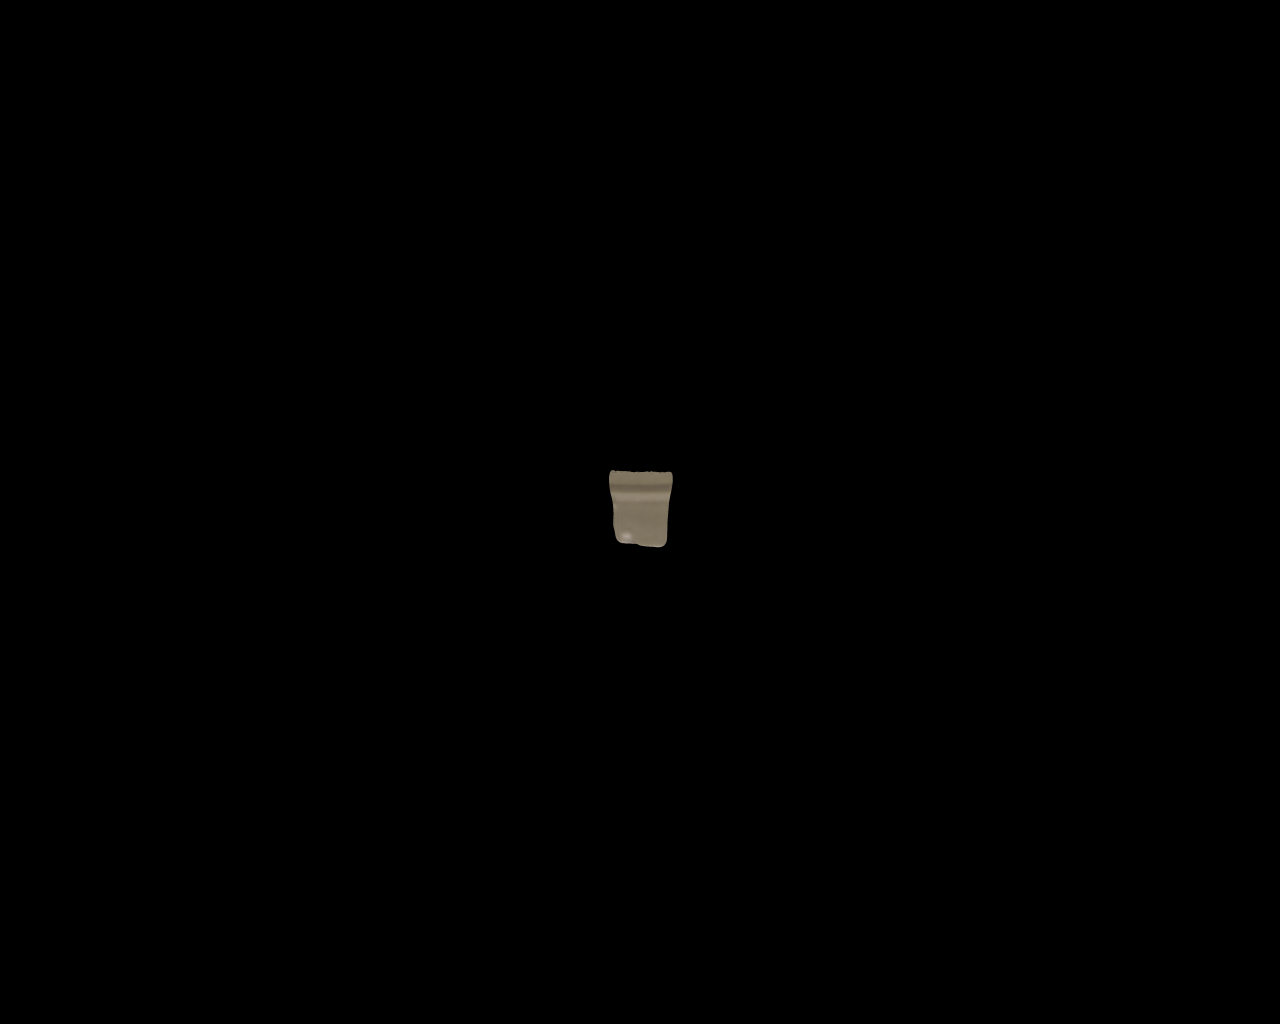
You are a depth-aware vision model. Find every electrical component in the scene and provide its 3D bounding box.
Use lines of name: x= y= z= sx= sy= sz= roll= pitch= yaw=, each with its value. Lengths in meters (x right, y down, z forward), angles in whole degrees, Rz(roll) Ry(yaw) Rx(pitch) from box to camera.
electrical component: x=0.001 y=-0.003 z=0.650 sx=0.040 sy=0.046 sz=0.040 roll=0 pitch=2 yaw=0
